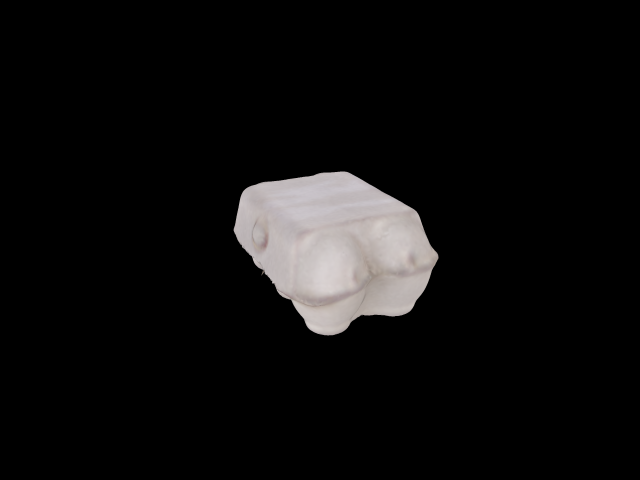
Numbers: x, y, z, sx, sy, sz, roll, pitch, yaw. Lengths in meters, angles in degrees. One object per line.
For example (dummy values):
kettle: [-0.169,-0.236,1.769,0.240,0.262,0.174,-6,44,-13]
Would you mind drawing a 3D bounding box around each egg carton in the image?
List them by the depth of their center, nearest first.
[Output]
egg carton: [0.004,0.001,0.400,0.107,0.069,0.150,-12,27,-25]
